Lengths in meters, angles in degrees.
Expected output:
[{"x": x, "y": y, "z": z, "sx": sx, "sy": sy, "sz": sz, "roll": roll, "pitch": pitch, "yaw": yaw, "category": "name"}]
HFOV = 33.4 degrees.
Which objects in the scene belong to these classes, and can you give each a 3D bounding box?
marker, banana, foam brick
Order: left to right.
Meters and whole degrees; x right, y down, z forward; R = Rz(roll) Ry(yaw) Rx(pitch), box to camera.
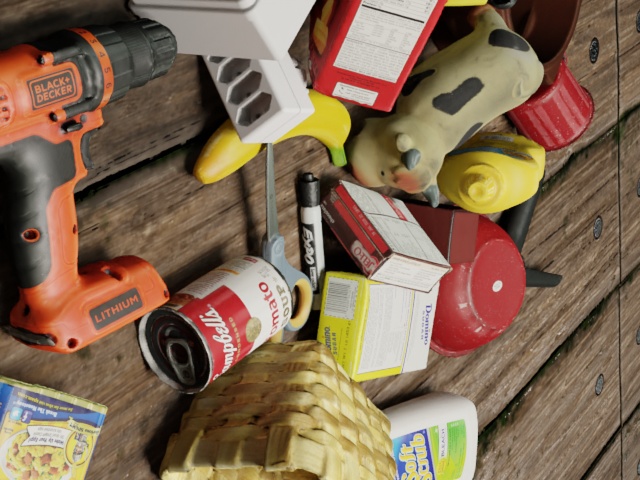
[{"x": -0.027, "y": -0.086, "z": 0.848, "sx": 0.197, "sy": 0.037, "sz": 0.069, "roll": -11, "pitch": 105, "yaw": -53, "category": "banana"}, {"x": -0.006, "y": 0.001, "z": 0.915, "sx": 0.020, "sy": 0.020, "sz": 0.121, "roll": -26, "pitch": 119, "yaw": -49, "category": "marker"}, {"x": 0.104, "y": -0.009, "z": 1.018, "sx": 0.052, "sy": 0.078, "sz": 0.051, "roll": -4, "pitch": 102, "yaw": -53, "category": "foam brick"}]

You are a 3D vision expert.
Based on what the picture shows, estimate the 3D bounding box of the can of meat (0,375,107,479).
[{"x": -0.186, "y": 0.131, "z": 0.659, "sx": 0.102, "sy": 0.058, "sz": 0.084, "roll": 34, "pitch": 68, "yaw": -53, "category": "can of meat"}]

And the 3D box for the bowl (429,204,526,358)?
[{"x": 0.163, "y": 0.043, "z": 1.100, "sx": 0.161, "sy": 0.055, "sz": 0.162, "roll": -2, "pitch": 94, "yaw": -41, "category": "bowl"}]

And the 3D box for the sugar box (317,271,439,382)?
[{"x": 0.054, "y": 0.076, "z": 0.980, "sx": 0.176, "sy": 0.048, "sz": 0.093, "roll": 6, "pitch": 93, "yaw": -65, "category": "sugar box"}]

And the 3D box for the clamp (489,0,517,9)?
[{"x": 0.185, "y": -0.297, "z": 0.946, "sx": 0.171, "sy": 0.039, "sz": 0.120, "roll": -57, "pitch": 153, "yaw": -37, "category": "clamp"}]

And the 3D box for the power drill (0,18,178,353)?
[{"x": -0.149, "y": -0.038, "z": 0.673, "sx": 0.184, "sy": 0.057, "sz": 0.187, "roll": -29, "pitch": 118, "yaw": -44, "category": "power drill"}]

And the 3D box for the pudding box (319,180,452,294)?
[{"x": 0.057, "y": -0.002, "z": 0.941, "sx": 0.039, "sy": 0.090, "sz": 0.113, "roll": -46, "pitch": 150, "yaw": 21, "category": "pudding box"}]

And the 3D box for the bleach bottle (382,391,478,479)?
[{"x": 0.062, "y": 0.216, "z": 1.026, "sx": 0.250, "sy": 0.068, "sz": 0.102, "roll": -8, "pitch": 104, "yaw": -51, "category": "bleach bottle"}]

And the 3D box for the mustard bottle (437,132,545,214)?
[{"x": 0.161, "y": -0.064, "z": 1.018, "sx": 0.191, "sy": 0.096, "sz": 0.058, "roll": -41, "pitch": 136, "yaw": -71, "category": "mustard bottle"}]

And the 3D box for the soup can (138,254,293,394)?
[{"x": -0.075, "y": 0.060, "z": 0.789, "sx": 0.102, "sy": 0.069, "sz": 0.068, "roll": -34, "pitch": 124, "yaw": -47, "category": "soup can"}]

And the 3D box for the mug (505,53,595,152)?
[{"x": 0.247, "y": -0.167, "z": 1.173, "sx": 0.081, "sy": 0.093, "sz": 0.117, "roll": 41, "pitch": 64, "yaw": -45, "category": "mug"}]

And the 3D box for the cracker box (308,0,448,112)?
[{"x": 0.054, "y": -0.226, "z": 0.758, "sx": 0.214, "sy": 0.072, "sz": 0.164, "roll": 117, "pitch": -20, "yaw": -49, "category": "cracker box"}]

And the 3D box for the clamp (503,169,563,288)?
[{"x": 0.214, "y": 0.019, "z": 1.214, "sx": 0.209, "sy": 0.036, "sz": 0.164, "roll": -33, "pitch": 121, "yaw": -42, "category": "clamp"}]

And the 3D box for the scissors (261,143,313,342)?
[{"x": -0.028, "y": 0.007, "z": 0.865, "sx": 0.096, "sy": 0.016, "sz": 0.202, "roll": -22, "pitch": 124, "yaw": -57, "category": "scissors"}]
